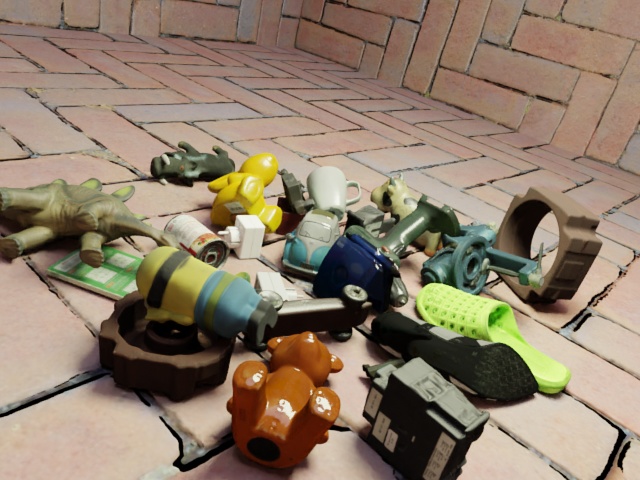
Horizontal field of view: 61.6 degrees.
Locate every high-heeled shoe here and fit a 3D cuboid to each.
[{"bbox_3d":[0.195,0.176,0.809,0.248,0.086,0.145,29,-16,-17],"label":"high-heeled shoe"}]

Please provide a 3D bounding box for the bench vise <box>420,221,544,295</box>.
[{"bbox_3d":[0.319,0.039,1.022,0.223,0.128,0.241,-19,23,-37],"label":"bench vise"}]

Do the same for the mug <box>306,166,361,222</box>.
[{"bbox_3d":[0.029,-0.084,1.085,0.110,0.080,0.107,0,48,-6],"label":"mug"}]

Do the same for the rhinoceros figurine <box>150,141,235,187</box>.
[{"bbox_3d":[-0.287,-0.163,1.209,0.190,0.073,0.112,-3,42,-34],"label":"rhinoceros figurine"}]

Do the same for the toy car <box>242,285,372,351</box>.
[{"bbox_3d":[-0.019,0.107,0.776,0.202,0.089,0.053,-3,35,-28],"label":"toy car"}]

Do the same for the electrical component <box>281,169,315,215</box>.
[{"bbox_3d":[-0.046,-0.093,1.069,0.045,0.078,0.102,-16,31,-10],"label":"electrical component"}]

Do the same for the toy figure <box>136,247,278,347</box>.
[{"bbox_3d":[-0.143,0.066,0.672,0.180,0.089,0.082,18,18,16],"label":"toy figure"}]

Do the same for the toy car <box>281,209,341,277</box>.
[{"bbox_3d":[-0.002,-0.003,0.990,0.109,0.102,0.162,18,29,6],"label":"toy car"}]

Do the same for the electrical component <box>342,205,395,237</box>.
[{"bbox_3d":[0.104,-0.032,1.129,0.048,0.074,0.119,33,36,33],"label":"electrical component"}]

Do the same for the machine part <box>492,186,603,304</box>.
[{"bbox_3d":[0.447,0.010,1.072,0.087,0.200,0.202,7,27,-19],"label":"machine part"}]

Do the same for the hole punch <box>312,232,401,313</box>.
[{"bbox_3d":[0.053,0.062,0.883,0.092,0.115,0.142,-14,36,-29],"label":"hole punch"}]

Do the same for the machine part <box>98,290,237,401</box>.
[{"bbox_3d":[-0.192,0.127,0.694,0.179,0.056,0.179,10,26,-5],"label":"machine part"}]

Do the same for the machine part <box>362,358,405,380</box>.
[{"bbox_3d":[0.120,0.206,0.712,0.084,0.039,0.139,3,26,-32],"label":"machine part"}]

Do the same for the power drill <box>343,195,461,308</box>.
[{"bbox_3d":[0.157,0.015,0.990,0.207,0.085,0.232,-38,35,-8],"label":"power drill"}]

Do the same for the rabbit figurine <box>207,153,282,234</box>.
[{"bbox_3d":[-0.139,-0.097,1.067,0.162,0.121,0.173,-13,46,40],"label":"rabbit figurine"}]

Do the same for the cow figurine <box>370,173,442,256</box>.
[{"bbox_3d":[0.195,-0.063,1.176,0.195,0.127,0.085,30,27,24],"label":"cow figurine"}]

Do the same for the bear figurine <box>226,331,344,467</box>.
[{"bbox_3d":[-0.027,0.161,0.632,0.120,0.131,0.196,22,33,6],"label":"bear figurine"}]

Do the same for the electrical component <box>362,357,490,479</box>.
[{"bbox_3d":[0.112,0.207,0.618,0.058,0.114,0.134,-11,37,-45],"label":"electrical component"}]

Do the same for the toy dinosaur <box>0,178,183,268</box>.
[{"bbox_3d":[-0.430,-0.045,0.870,0.472,0.105,0.198,14,18,11],"label":"toy dinosaur"}]
